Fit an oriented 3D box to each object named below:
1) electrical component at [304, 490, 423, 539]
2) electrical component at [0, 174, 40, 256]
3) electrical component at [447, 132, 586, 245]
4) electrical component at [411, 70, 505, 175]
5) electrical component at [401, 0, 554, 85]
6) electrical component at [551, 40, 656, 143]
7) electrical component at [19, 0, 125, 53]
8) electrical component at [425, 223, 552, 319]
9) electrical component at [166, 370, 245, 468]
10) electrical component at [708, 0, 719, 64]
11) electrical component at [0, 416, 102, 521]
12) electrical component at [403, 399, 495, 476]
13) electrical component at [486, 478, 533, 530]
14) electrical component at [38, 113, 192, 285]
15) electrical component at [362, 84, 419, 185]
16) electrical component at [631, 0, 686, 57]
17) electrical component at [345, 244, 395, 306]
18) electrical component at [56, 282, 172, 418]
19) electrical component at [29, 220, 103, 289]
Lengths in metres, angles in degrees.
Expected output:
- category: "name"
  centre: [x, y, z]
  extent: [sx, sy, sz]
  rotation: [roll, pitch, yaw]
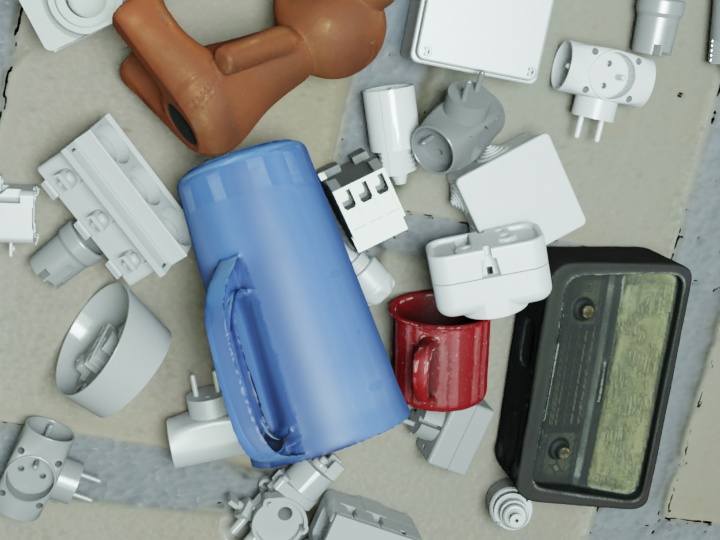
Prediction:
- category: "electrical component"
  centre: [-0.016, 0.285, 0.972]
  extent: [0.089, 0.061, 0.150]
  rotation: [22, 98, -15]
- category: "electrical component"
  centre: [-0.288, -0.046, 0.855]
  extent: [0.064, 0.042, 0.081]
  rotation: [1, 103, -14]
- category: "electrical component"
  centre: [0.132, -0.062, 0.925]
  extent: [0.100, 0.048, 0.099]
  rotation: [-28, 106, -3]
- category: "electrical component"
  centre: [0.085, -0.127, 0.874]
  extent: [0.043, 0.077, 0.079]
  rotation: [36, 139, 19]
- category: "electrical component"
  centre: [0.098, -0.215, 0.879]
  extent: [0.109, 0.056, 0.108]
  rotation: [9, 101, -12]
- category: "electrical component"
  centre: [0.204, -0.150, 0.920]
  extent: [0.077, 0.044, 0.079]
  rotation: [10, 101, -12]
- category: "electrical component"
  centre: [-0.177, -0.253, 0.817]
  extent: [0.186, 0.060, 0.105]
  rotation: [-27, 106, -3]
- category: "electrical component"
  centre: [0.106, 0.003, 0.883]
  extent: [0.095, 0.053, 0.059]
  rotation: [-11, 108, 3]
- category: "electrical component"
  centre: [-0.128, 0.124, 0.923]
  extent: [0.077, 0.044, 0.079]
  rotation: [-11, 105, -8]
- category: "electrical component"
  centre: [0.326, -0.208, 0.930]
  extent: [0.043, 0.043, 0.081]
  rotation: [-2, 103, -10]
- category: "electrical component"
  centre: [-0.260, 0.174, 0.910]
  extent: [0.079, 0.044, 0.077]
  rotation: [24, 98, -15]
- category: "electrical component"
  centre: [0.068, 0.135, 0.960]
  extent: [0.077, 0.047, 0.065]
  rotation: [22, 98, -15]
- category: "electrical component"
  centre: [0.138, 0.217, 0.980]
  extent: [0.040, 0.078, 0.040]
  rotation: [0, 93, 1]
- category: "electrical component"
  centre: [-0.193, -0.053, 0.858]
  extent: [0.063, 0.078, 0.121]
  rotation: [-29, 108, 20]
- category: "electrical component"
  centre: [0.029, -0.112, 0.897]
  extent: [0.043, 0.043, 0.081]
  rotation: [-10, 105, -8]
- category: "electrical component"
  centre: [0.254, -0.208, 0.919]
  extent: [0.040, 0.040, 0.046]
  rotation: [4, 107, -12]
- category: "electrical component"
  centre: [0.000, 0.000, 0.923]
  extent: [0.035, 0.035, 0.061]
  rotation: [-42, 104, 1]
- category: "electrical component"
  centre: [-0.202, 0.067, 0.870]
  extent: [0.099, 0.099, 0.064]
  rotation: [-46, 112, 2]
- category: "electrical component"
  centre: [-0.239, -0.012, 0.873]
  extent: [0.046, 0.040, 0.040]
  rotation: [-38, 107, 5]
